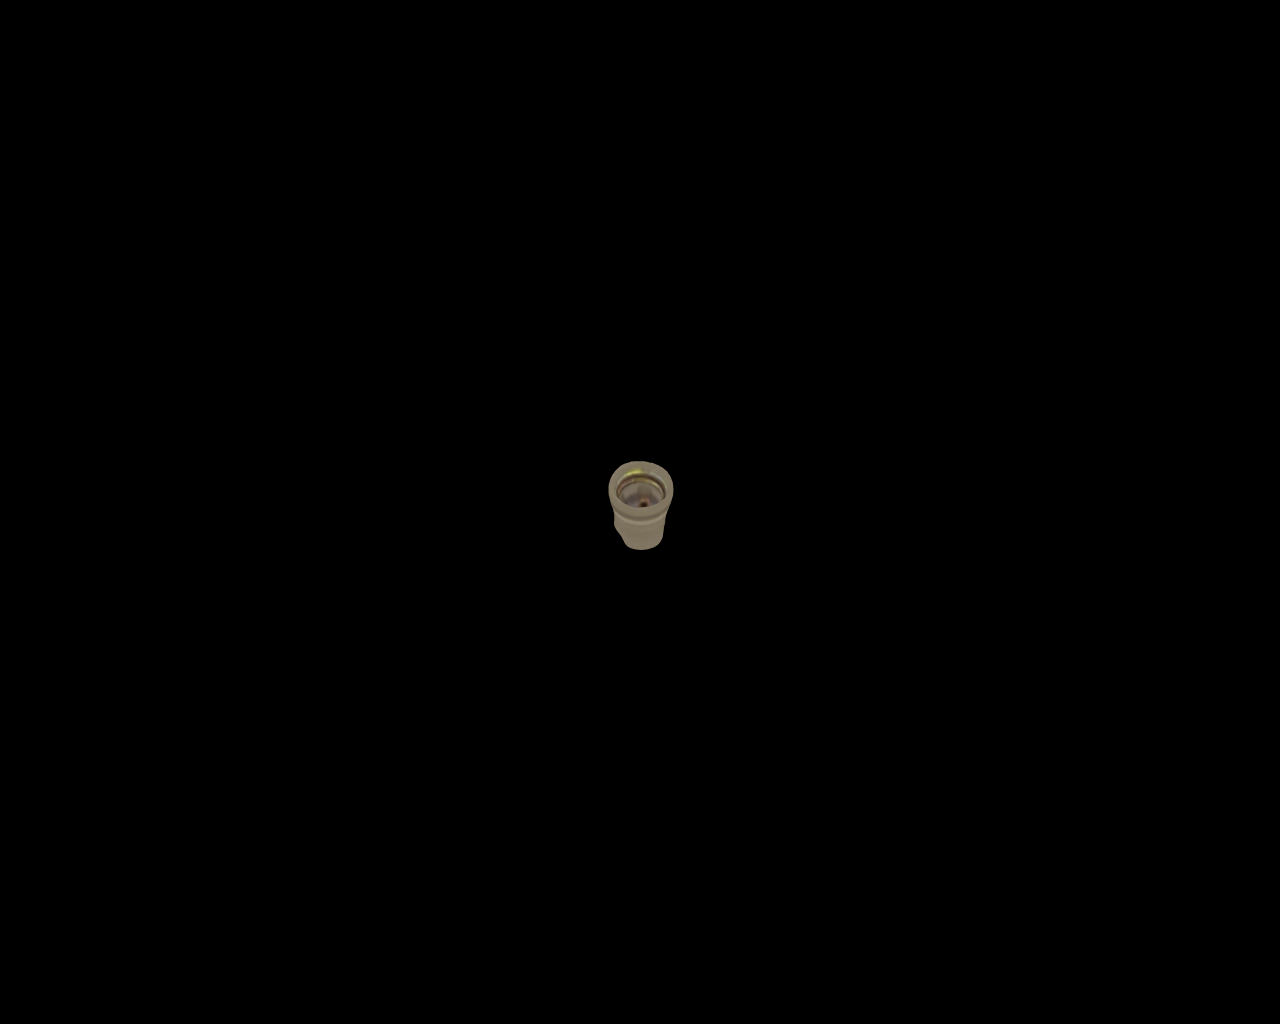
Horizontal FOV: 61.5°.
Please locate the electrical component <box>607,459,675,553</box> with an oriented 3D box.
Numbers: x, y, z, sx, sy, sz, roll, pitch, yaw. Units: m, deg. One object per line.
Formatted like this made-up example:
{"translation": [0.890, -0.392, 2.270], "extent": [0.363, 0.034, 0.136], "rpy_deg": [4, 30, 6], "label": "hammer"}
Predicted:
{"translation": [0.001, -0.003, 0.650], "extent": [0.040, 0.040, 0.046], "rpy_deg": [0, -39, 0], "label": "electrical component"}
